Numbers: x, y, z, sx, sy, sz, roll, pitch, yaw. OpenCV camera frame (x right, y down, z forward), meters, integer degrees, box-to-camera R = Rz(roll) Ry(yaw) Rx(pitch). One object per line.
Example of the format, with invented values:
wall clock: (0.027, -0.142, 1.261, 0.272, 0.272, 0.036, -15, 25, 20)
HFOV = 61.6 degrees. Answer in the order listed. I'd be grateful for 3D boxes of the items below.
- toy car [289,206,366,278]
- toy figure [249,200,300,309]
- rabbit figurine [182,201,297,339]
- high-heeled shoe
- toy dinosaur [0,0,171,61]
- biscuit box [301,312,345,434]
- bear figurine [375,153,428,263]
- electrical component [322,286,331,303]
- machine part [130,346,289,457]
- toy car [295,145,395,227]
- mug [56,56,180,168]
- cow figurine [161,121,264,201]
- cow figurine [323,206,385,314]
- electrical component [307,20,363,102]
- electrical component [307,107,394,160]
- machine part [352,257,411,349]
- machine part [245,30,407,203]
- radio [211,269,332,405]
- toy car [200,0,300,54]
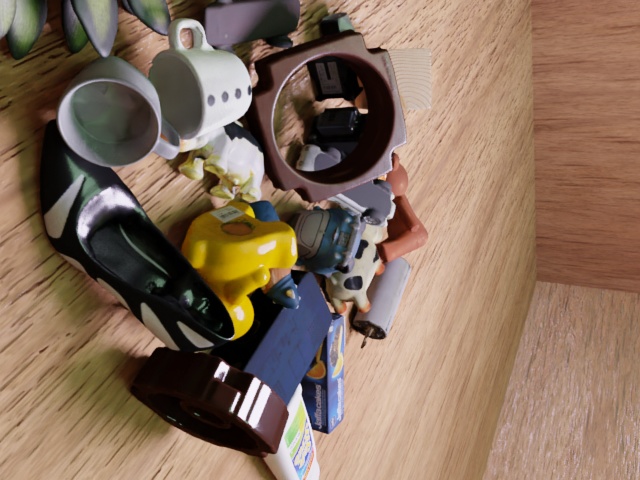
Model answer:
toy car: (-0.002, -0.003, 0.832, 0.103, 0.162, 0.109, 19, 84, -15)
toy figure: (-0.068, 0.024, 0.737, 0.064, 0.058, 0.154, -4, 76, -66)
rabbit figurine: (-0.113, 0.060, 0.656, 0.162, 0.122, 0.173, -40, 147, -49)
high-heeled shoe: (-0.169, 0.006, 0.510, 0.086, 0.145, 0.248, -51, 138, -44)
toy dinosaur: (-0.211, -0.253, 0.438, 0.471, 0.105, 0.198, -42, 134, -43)
biscuit box: (0.004, 0.228, 0.931, 0.059, 0.063, 0.202, -19, 111, -56)
bear figurine: (0.136, -0.063, 1.077, 0.132, 0.120, 0.195, -25, 92, -11)
electrical component: (0.030, 0.081, 0.990, 0.063, 0.021, 0.093, -58, 140, -37)
machine part: (-0.121, 0.182, 0.607, 0.056, 0.180, 0.179, -66, 145, -33)
toy car: (0.045, -0.087, 0.885, 0.201, 0.056, 0.073, 28, 67, -29)
mug: (-0.179, -0.123, 0.497, 0.109, 0.107, 0.080, 24, 117, -32)
cow figurine: (-0.126, -0.117, 0.639, 0.167, 0.068, 0.098, 41, 55, -58)
cow figurine: (0.061, 0.021, 0.951, 0.127, 0.086, 0.195, 63, 39, -34)
electrical component: (0.022, -0.283, 0.856, 0.048, 0.075, 0.119, -54, 143, -41)
electrical component: (0.048, -0.162, 0.883, 0.134, 0.115, 0.058, 45, 52, -53)
machine part: (0.129, 0.116, 1.113, 0.243, 0.079, 0.079, -65, 145, -29)
machine part: (0.006, -0.168, 0.739, 0.201, 0.087, 0.201, -24, 115, -12)
radio: (-0.070, 0.154, 0.782, 0.229, 0.073, 0.130, -58, 140, -40)
toy car: (-0.089, -0.285, 0.686, 0.202, 0.053, 0.089, -39, 148, -49)
